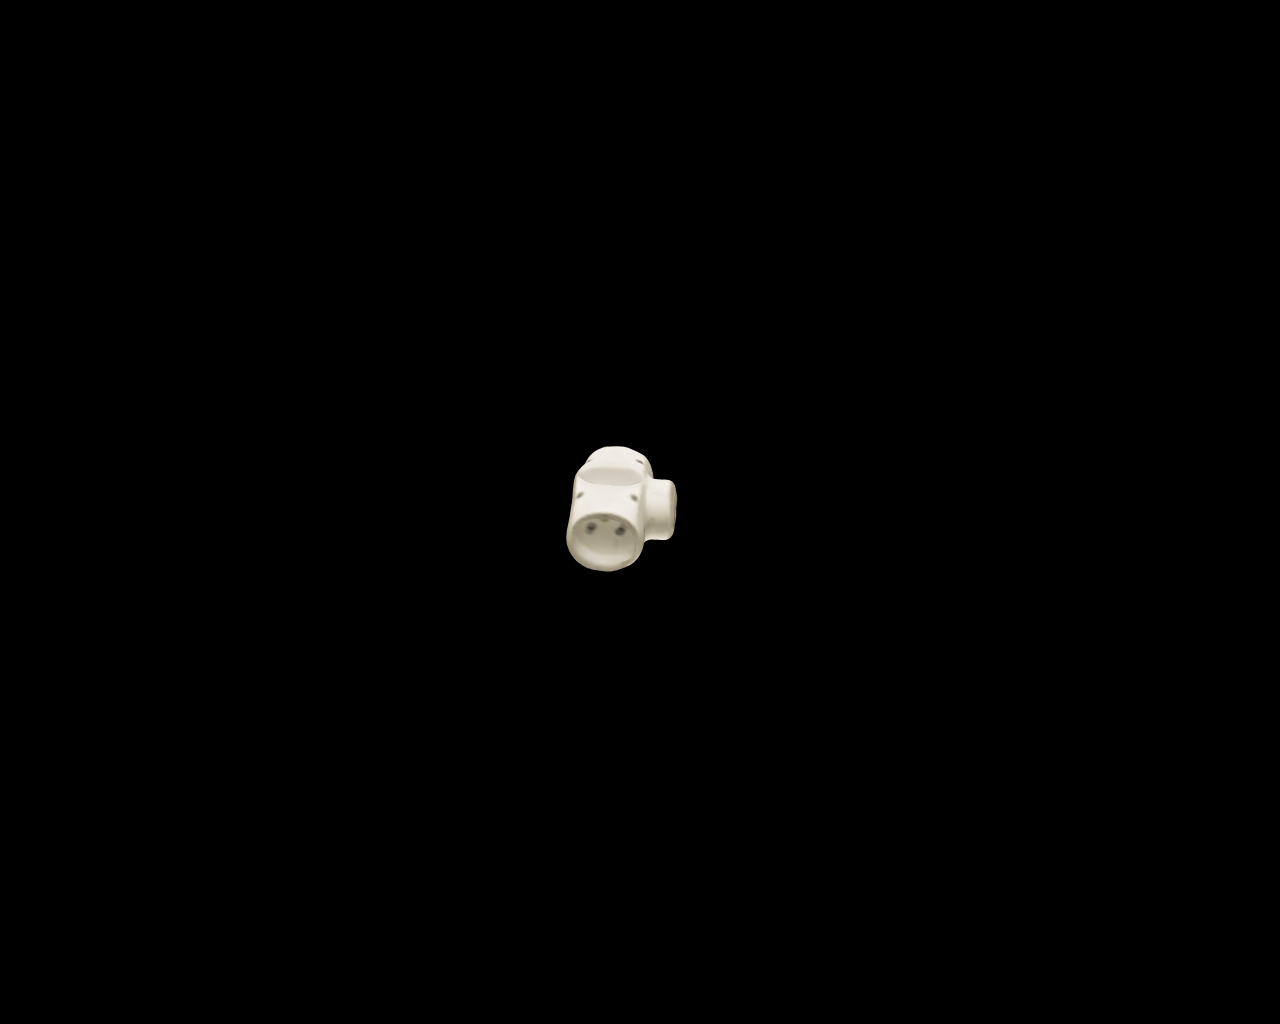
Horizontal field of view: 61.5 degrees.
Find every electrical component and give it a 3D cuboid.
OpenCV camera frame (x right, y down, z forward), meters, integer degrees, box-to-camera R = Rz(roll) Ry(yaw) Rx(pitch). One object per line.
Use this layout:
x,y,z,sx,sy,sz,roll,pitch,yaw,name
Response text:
0.001,-0.003,0.650,0.079,0.043,0.077,3,34,5,electrical component
